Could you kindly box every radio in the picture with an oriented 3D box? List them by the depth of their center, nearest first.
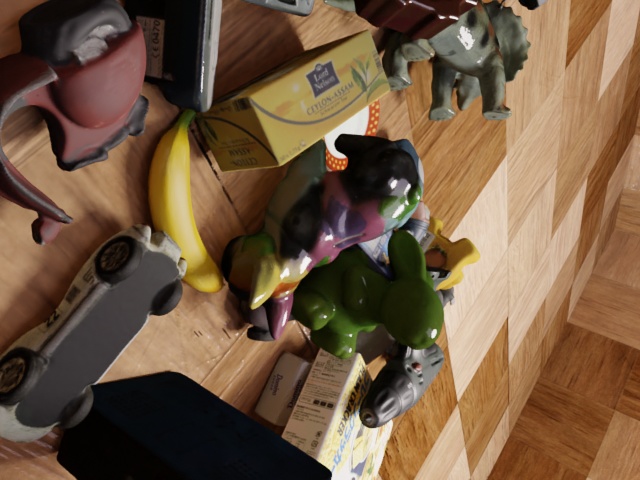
[{"bbox_3d":[-0.111,0.203,0.485,0.131,0.230,0.073,6,105,-60],"label":"radio"}]

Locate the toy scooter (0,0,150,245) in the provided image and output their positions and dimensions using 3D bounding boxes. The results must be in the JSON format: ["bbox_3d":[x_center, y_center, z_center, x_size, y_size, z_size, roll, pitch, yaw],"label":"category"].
[{"bbox_3d":[-0.183,-0.073,0.364,0.184,0.075,0.135,-44,139,-27],"label":"toy scooter"}]

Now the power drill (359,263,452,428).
[{"bbox_3d":[0.126,0.137,0.756,0.232,0.086,0.207,0,93,-60],"label":"power drill"}]

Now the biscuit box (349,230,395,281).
[{"bbox_3d":[0.068,-0.001,0.765,0.059,0.063,0.202,-62,146,-11],"label":"biscuit box"}]

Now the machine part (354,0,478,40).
[{"bbox_3d":[0.086,-0.295,0.554,0.179,0.056,0.179,7,75,-28],"label":"machine part"}]

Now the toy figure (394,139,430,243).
[{"bbox_3d":[0.123,-0.064,0.760,0.064,0.058,0.154,-11,87,-58],"label":"toy figure"}]

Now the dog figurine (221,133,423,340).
[{"bbox_3d":[-0.001,-0.002,0.575,0.108,0.192,0.219,67,38,-55],"label":"dog figurine"}]

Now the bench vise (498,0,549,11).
[{"bbox_3d":[0.213,-0.401,0.654,0.129,0.224,0.240,-31,116,17],"label":"bench vise"}]

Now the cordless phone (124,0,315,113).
[{"bbox_3d":[-0.069,-0.185,0.456,0.184,0.089,0.146,-19,123,-54],"label":"cordless phone"}]

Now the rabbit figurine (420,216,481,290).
[{"bbox_3d":[0.198,0.055,0.939,0.162,0.122,0.173,-64,165,-1],"label":"rabbit figurine"}]

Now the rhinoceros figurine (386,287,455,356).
[{"bbox_3d":[0.194,0.155,1.020,0.190,0.073,0.112,-57,144,-16],"label":"rhinoceros figurine"}]

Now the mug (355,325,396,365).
[{"bbox_3d":[0.056,0.145,0.820,0.107,0.081,0.109,-38,130,-29],"label":"mug"}]

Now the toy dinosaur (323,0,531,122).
[{"bbox_3d":[0.162,-0.276,0.702,0.404,0.131,0.192,23,69,-48],"label":"toy dinosaur"}]

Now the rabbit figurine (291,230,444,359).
[{"bbox_3d":[0.075,0.074,0.633,0.159,0.170,0.121,-49,132,-31],"label":"rabbit figurine"}]

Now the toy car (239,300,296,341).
[{"bbox_3d":[-0.022,0.074,0.691,0.202,0.053,0.089,-3,98,-51],"label":"toy car"}]

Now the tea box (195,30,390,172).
[{"bbox_3d":[-0.023,-0.134,0.519,0.169,0.098,0.068,-39,117,-33],"label":"tea box"}]

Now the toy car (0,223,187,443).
[{"bbox_3d":[-0.191,0.074,0.447,0.202,0.056,0.073,-53,140,-16],"label":"toy car"}]
